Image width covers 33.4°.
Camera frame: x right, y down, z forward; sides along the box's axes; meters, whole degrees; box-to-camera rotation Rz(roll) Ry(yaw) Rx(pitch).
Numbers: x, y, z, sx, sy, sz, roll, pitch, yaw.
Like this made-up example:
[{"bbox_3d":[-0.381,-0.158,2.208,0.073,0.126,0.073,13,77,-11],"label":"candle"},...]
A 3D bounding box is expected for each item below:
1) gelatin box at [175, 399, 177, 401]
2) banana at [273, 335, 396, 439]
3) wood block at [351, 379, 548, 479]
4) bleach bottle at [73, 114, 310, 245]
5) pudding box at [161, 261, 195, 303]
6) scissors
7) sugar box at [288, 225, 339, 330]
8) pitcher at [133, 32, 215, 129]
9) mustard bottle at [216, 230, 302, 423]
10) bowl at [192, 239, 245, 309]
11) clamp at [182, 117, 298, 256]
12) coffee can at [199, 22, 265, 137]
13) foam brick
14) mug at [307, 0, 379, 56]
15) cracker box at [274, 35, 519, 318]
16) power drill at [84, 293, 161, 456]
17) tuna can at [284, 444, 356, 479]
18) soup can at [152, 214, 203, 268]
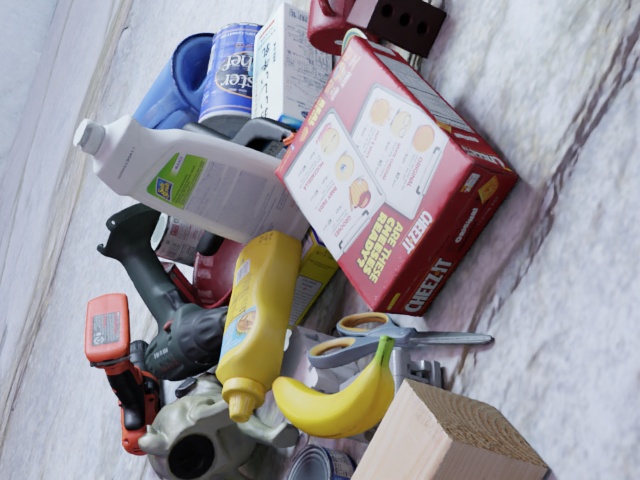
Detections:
[{"bbox_3d":[-0.161,0.227,1.294,0.089,0.030,0.073,-51,34,32],"label":"gelatin box"},{"bbox_3d":[0.012,0.135,0.904,0.198,0.037,0.069,-29,48,54],"label":"banana"},{"bbox_3d":[0.068,0.221,0.797,0.206,0.090,0.090,-64,27,13],"label":"wood block"},{"bbox_3d":[-0.123,-0.068,1.072,0.102,0.250,0.068,-64,28,6],"label":"bleach bottle"},{"bbox_3d":[-0.192,0.071,1.387,0.039,0.090,0.114,-43,19,-18],"label":"pudding box"},{"bbox_3d":[0.057,0.094,0.932,0.096,0.016,0.202,-30,16,-21],"label":"scissors"},{"bbox_3d":[-0.007,0.002,1.139,0.176,0.048,0.093,-53,32,24],"label":"sugar box"},{"bbox_3d":[-0.200,-0.179,1.524,0.243,0.149,0.145,-35,48,54],"label":"pitcher"},{"bbox_3d":[-0.063,0.090,1.041,0.096,0.058,0.191,-44,29,46],"label":"mustard bottle"},{"bbox_3d":[-0.093,0.015,1.278,0.162,0.055,0.162,-42,38,44],"label":"bowl"},{"bbox_3d":[-0.089,-0.091,1.210,0.210,0.036,0.164,-29,68,43],"label":"clamp"},{"bbox_3d":[-0.098,-0.194,1.378,0.103,0.102,0.140,-30,47,53],"label":"coffee can"},{"bbox_3d":[0.078,-0.229,1.097,0.053,0.078,0.051,-65,25,9],"label":"foam brick"},{"bbox_3d":[0.025,-0.261,1.188,0.093,0.117,0.081,1,74,22],"label":"mug"},{"bbox_3d":[0.062,-0.060,0.973,0.164,0.071,0.214,-58,44,24],"label":"cracker box"},{"bbox_3d":[-0.249,0.157,1.377,0.184,0.057,0.187,-103,0,-47],"label":"power drill"},{"bbox_3d":[-0.001,0.233,0.981,0.086,0.033,0.086,-42,38,43],"label":"tuna can"},{"bbox_3d":[-0.164,0.001,1.372,0.069,0.102,0.068,-41,39,45],"label":"soup can"}]
